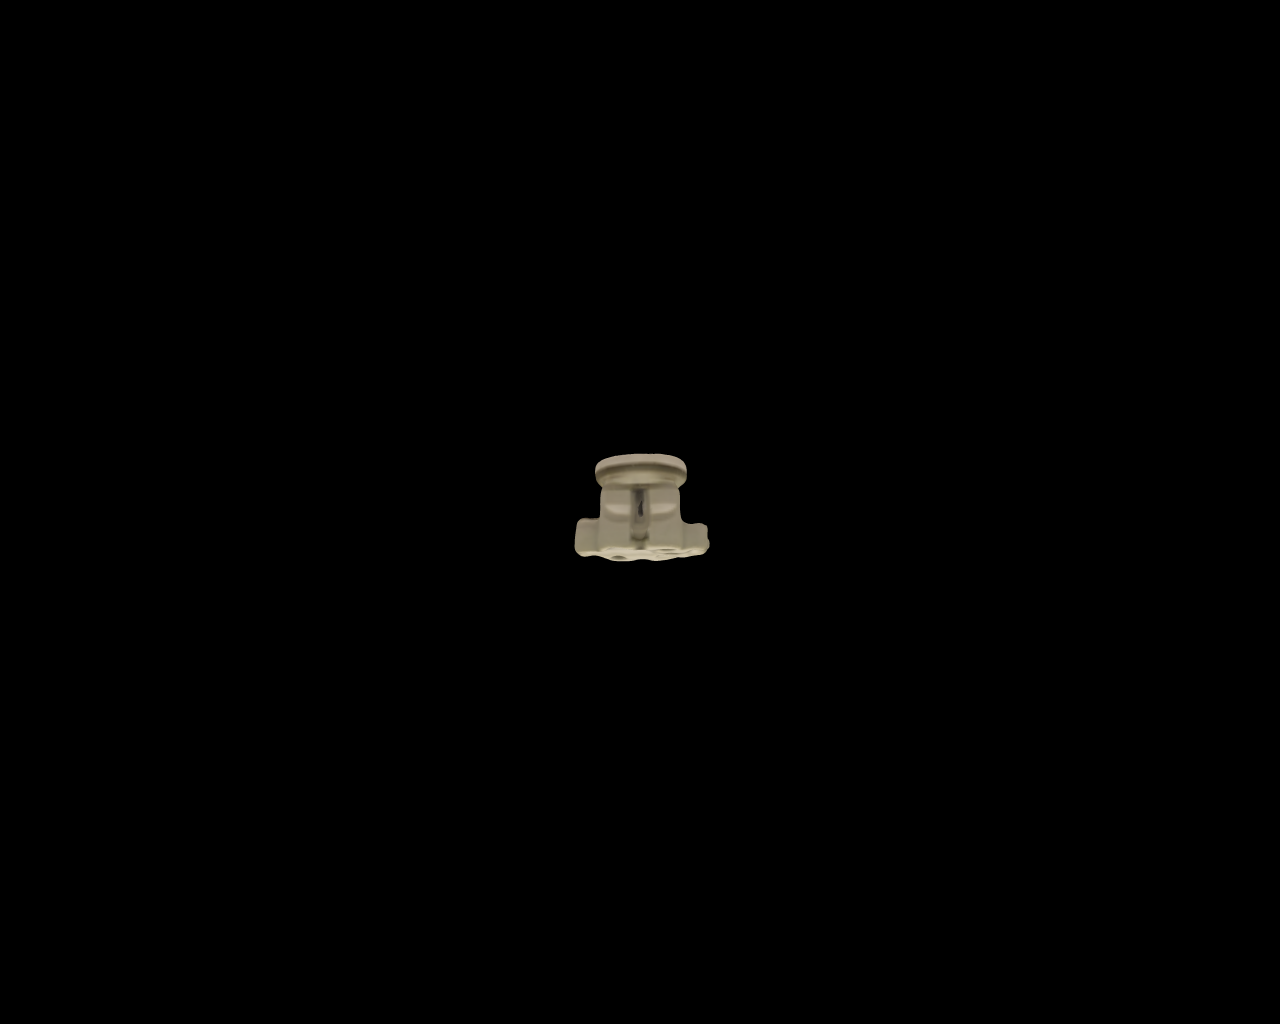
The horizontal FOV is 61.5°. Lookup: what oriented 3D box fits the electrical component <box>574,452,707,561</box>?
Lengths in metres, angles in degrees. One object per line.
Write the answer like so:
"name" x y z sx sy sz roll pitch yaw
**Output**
"electrical component" 0.001 -0.003 0.650 0.078 0.057 0.058 0 -11 2
